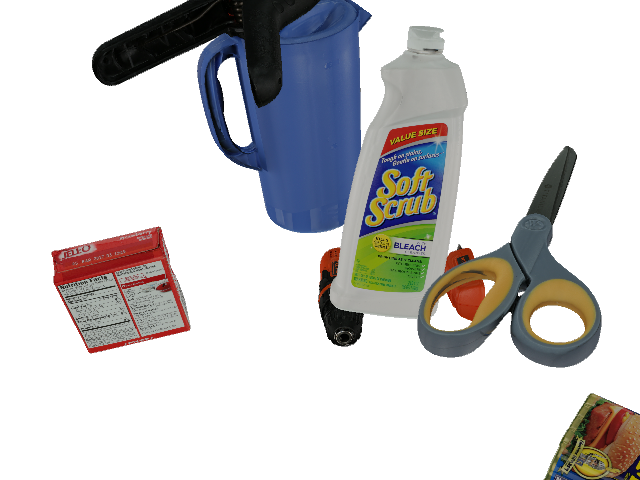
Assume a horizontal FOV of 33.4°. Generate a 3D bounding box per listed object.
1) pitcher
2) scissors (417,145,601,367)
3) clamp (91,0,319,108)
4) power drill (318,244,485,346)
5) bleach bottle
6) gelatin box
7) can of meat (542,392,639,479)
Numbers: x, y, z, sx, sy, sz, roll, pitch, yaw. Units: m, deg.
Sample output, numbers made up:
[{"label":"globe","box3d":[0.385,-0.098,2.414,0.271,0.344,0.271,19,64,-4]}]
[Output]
[{"label":"pitcher","box3d":[-0.027,-0.129,1.124,0.149,0.243,0.144,8,38,19]},{"label":"scissors","box3d":[0.127,0.006,0.563,0.096,0.016,0.201,22,43,32]},{"label":"clamp","box3d":[-0.041,-0.135,0.634,0.120,0.039,0.171,23,55,26]},{"label":"power drill","box3d":[0.091,0.061,1.226,0.187,0.057,0.184,-1,28,-1]},{"label":"bleach bottle","box3d":[0.070,-0.060,0.932,0.102,0.251,0.068,7,18,4]},{"label":"gelatin box","box3d":[-0.133,0.034,0.717,0.073,0.030,0.089,-14,-39,-3]},{"label":"can of meat","box3d":[0.219,0.168,0.787,0.084,0.057,0.101,23,40,24]}]
